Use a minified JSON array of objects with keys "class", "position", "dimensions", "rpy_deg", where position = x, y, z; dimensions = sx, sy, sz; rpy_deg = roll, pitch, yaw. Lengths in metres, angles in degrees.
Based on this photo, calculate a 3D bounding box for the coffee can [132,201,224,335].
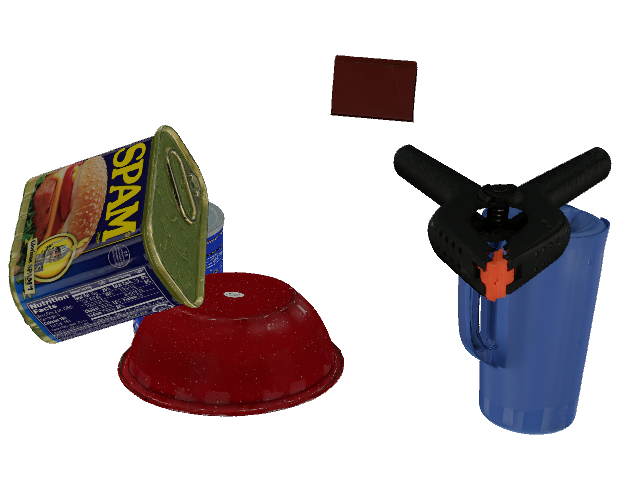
[{"class":"coffee can","position":[-0.157,0.036,1.175],"dimensions":[0.103,0.140,0.103],"rpy_deg":[2,27,-1]}]

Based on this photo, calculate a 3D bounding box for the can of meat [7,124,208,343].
[{"class":"can of meat","position":[-0.108,-0.002,0.552],"dimensions":[0.084,0.102,0.057],"rpy_deg":[-17,-47,14]}]

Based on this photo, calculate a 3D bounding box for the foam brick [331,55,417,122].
[{"class":"foam brick","position":[0.049,-0.141,0.987],"dimensions":[0.078,0.051,0.053],"rpy_deg":[5,16,3]}]

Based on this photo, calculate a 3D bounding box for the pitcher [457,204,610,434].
[{"class":"pitcher","position":[0.226,0.085,1.161],"dimensions":[0.149,0.243,0.145],"rpy_deg":[5,19,11]}]

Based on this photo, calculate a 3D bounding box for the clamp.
[{"class":"clamp","position":[0.116,-0.022,0.754],"dimensions":[0.165,0.036,0.209],"rpy_deg":[4,28,16]}]

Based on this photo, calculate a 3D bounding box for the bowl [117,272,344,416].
[{"class":"bowl","position":[-0.063,0.063,0.755],"dimensions":[0.162,0.055,0.162],"rpy_deg":[1,19,0]}]
